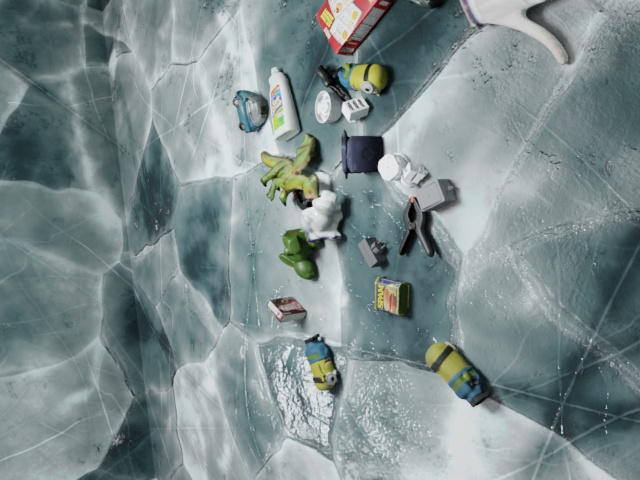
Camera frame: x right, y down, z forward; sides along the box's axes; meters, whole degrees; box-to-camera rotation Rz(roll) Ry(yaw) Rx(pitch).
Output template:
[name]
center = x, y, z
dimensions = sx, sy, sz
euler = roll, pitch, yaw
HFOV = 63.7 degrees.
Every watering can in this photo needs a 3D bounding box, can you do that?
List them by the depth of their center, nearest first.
[watering can]
center = 0.422, -0.536, 1.143
dimensions = 0.105, 0.345, 0.223
euler = -21, 10, -36

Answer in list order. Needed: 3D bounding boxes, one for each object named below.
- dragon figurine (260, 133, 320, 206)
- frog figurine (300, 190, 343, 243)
[dragon figurine]
center = -0.094, -0.260, 1.761
dimensions = 0.240, 0.419, 0.121
euler = -42, -45, 20
[frog figurine]
center = 0.005, -0.082, 1.623
dimensions = 0.137, 0.157, 0.124
euler = -1, 14, -1
